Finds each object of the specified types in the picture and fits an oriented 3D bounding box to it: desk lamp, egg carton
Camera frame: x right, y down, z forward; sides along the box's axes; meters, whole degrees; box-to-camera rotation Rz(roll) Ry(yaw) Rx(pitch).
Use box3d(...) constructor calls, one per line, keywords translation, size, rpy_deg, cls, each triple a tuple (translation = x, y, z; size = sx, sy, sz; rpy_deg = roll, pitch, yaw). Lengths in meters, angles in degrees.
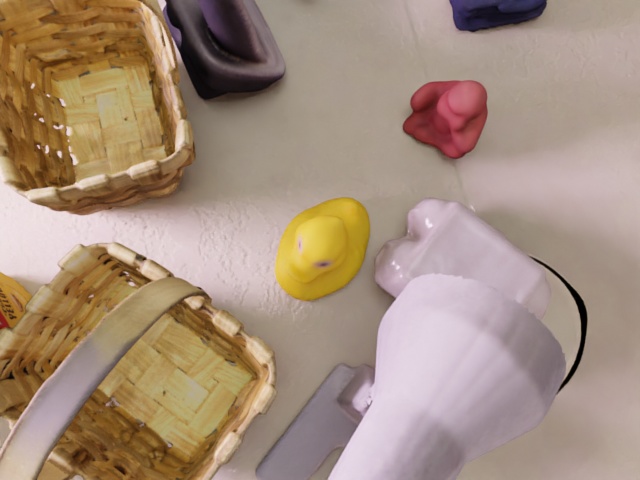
box3d(translation=(0.053, 0.136, 0.408), size=(0.118, 0.213, 0.203), rpy_deg=(39, 78, 4), cls="desk lamp")
box3d(translation=(0.127, 0.036, 0.509), size=(0.150, 0.069, 0.107), rpy_deg=(38, 78, 4), cls="egg carton")

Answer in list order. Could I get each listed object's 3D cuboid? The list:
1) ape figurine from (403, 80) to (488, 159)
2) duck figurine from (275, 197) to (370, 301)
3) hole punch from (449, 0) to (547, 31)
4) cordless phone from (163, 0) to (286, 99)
box3d(translation=(0.125, -0.119, 0.530), size=(0.076, 0.092, 0.078), rpy_deg=(-18, 80, -8), cls="ape figurine")
box3d(translation=(0.005, 0.002, 0.498), size=(0.077, 0.086, 0.105), rpy_deg=(40, 78, 5), cls="duck figurine")
box3d(translation=(0.182, -0.275, 0.568), size=(0.109, 0.091, 0.101), rpy_deg=(-14, 79, -7), cls="hole punch")
box3d(translation=(-0.091, -0.217, 0.486), size=(0.094, 0.185, 0.147), rpy_deg=(-28, 81, -9), cls="cordless phone")
